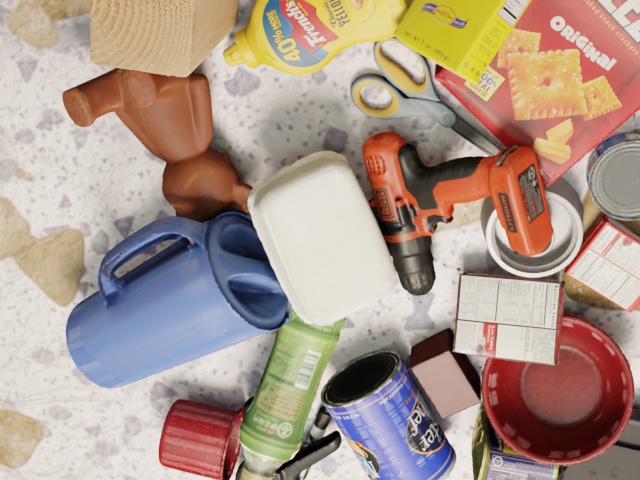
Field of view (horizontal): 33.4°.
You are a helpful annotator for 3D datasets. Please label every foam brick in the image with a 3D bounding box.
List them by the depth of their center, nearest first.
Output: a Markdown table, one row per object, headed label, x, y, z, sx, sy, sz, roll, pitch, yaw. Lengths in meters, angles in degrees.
| label | x | y | z | sx | sy | sz | roll | pitch | yaw |
| --- | --- | --- | --- | --- | --- | --- | --- | --- | --- |
| foam brick | 0.141 | 0.150 | 1.197 | 0.051 | 0.053 | 0.078 | -27 | 106 | 18 |

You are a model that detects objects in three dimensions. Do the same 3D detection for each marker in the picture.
| label | x | y | z | sx | sy | sz | roll | pitch | yaw |
| --- | --- | --- | --- | --- | --- | --- | --- | --- | --- |
| marker | -0.010 | 0.248 | 1.279 | 0.020 | 0.020 | 0.121 | 21 | 114 | -1 |

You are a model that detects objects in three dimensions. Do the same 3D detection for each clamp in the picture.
| label | x | y | z | sx | sy | sz | roll | pitch | yaw |
| --- | --- | --- | --- | --- | --- | --- | --- | --- | --- |
| clamp | -0.044 | 0.271 | 1.267 | 0.120 | 0.039 | 0.171 | 17 | 119 | 11 |

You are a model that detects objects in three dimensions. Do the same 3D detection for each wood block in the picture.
| label | x | y | z | sx | sy | sz | roll | pitch | yaw |
| --- | --- | --- | --- | --- | --- | --- | --- | --- | --- |
| wood block | -0.137 | -0.224 | 0.991 | 0.091 | 0.206 | 0.090 | 9 | 114 | 4 |

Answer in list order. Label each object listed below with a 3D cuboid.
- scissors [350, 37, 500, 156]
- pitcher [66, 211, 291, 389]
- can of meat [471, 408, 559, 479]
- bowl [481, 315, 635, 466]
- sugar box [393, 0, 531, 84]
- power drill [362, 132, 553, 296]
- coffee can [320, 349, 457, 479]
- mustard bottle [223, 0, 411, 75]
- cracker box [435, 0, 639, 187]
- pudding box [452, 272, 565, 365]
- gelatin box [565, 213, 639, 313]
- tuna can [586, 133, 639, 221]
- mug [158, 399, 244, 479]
| label | x | y | z | sx | sy | sz | roll | pitch | yaw |
| --- | --- | --- | --- | --- | --- | --- | --- | --- | --- |
| scissors | 0.111 | -0.122 | 1.105 | 0.096 | 0.016 | 0.201 | -35 | 104 | 21 |
| pitcher | -0.165 | 0.068 | 1.148 | 0.243 | 0.144 | 0.149 | -26 | 86 | 29 |
| can of meat | 0.218 | 0.240 | 1.199 | 0.084 | 0.102 | 0.057 | 10 | 113 | 1 |
| bowl | 0.260 | 0.161 | 1.164 | 0.162 | 0.055 | 0.162 | -1 | 85 | 19 |
| sugar box | 0.153 | -0.241 | 0.985 | 0.093 | 0.048 | 0.176 | 39 | 104 | 37 |
| power drill | 0.137 | -0.024 | 1.081 | 0.188 | 0.057 | 0.184 | 0 | 117 | 39 |
| coffee can | 0.078 | 0.210 | 1.204 | 0.103 | 0.102 | 0.140 | -25 | 107 | 17 |
| mustard bottle | -0.010 | -0.218 | 1.057 | 0.192 | 0.058 | 0.096 | -22 | 106 | 17 |
| cracker box | 0.242 | -0.180 | 1.030 | 0.164 | 0.072 | 0.214 | 43 | 112 | -10 |
| pudding box | 0.202 | 0.083 | 1.140 | 0.114 | 0.039 | 0.090 | 5 | 89 | 18 |
| gelatin box | 0.315 | 0.024 | 1.131 | 0.089 | 0.030 | 0.073 | 31 | 115 | -5 |
| tuna can | 0.316 | -0.066 | 1.090 | 0.086 | 0.033 | 0.086 | 3 | 113 | 7 |
| mug | -0.139 | 0.241 | 1.265 | 0.081 | 0.093 | 0.117 | 12 | 149 | 8 |
